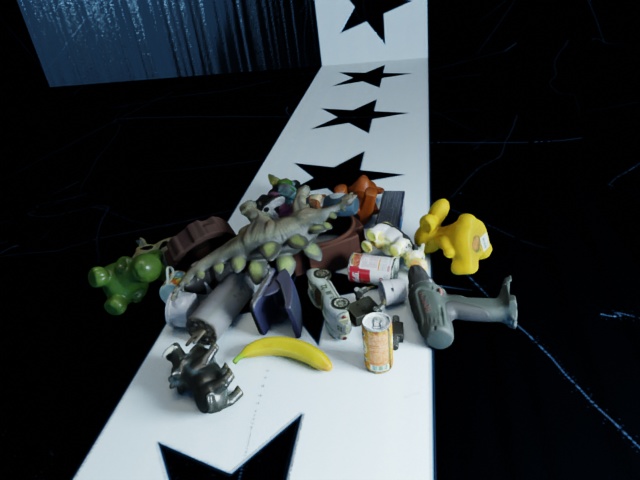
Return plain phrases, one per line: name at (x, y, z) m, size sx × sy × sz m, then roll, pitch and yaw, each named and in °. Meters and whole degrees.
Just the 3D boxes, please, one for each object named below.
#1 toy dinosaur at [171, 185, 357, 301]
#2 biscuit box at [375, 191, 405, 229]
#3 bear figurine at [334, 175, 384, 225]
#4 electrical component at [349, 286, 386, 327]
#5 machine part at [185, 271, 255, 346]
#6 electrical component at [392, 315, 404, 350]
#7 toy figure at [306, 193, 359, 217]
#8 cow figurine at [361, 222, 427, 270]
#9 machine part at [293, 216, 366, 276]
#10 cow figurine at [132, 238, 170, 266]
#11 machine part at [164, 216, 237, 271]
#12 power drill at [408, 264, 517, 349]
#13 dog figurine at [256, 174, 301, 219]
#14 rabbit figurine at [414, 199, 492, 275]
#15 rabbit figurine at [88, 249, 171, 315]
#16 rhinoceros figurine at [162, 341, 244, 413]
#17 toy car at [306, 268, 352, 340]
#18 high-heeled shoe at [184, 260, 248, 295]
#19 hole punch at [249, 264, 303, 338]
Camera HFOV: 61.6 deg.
toy dinosaur at (-0.119, 0.000, 1.199) m, size 0.471 × 0.104 × 0.199 m, roll -24°, pitch 44°, yaw -11°
biscuit box at (0.184, -0.059, 1.408) m, size 0.063 × 0.059 × 0.203 m, roll 3°, pitch 32°, yaw 14°
bear figurine at (0.114, -0.129, 1.477) m, size 0.120 × 0.131 × 0.196 m, roll 9°, pitch 41°, yaw 14°
electrical component at (0.093, 0.137, 1.123) m, size 0.078 × 0.045 × 0.102 m, roll -15°, pitch 32°, yaw -14°
machine part at (-0.210, 0.143, 1.153) m, size 0.079 × 0.079 × 0.243 m, roll 7°, pitch 34°, yaw 23°
electrical component at (0.134, 0.182, 1.063) m, size 0.063 × 0.021 × 0.094 m, roll -1°, pitch 32°, yaw 12°
toy figure at (0.020, -0.089, 1.340) m, size 0.155 × 0.057 × 0.064 m, roll 5°, pitch -5°, yaw 23°
cow figurine at (0.189, 0.020, 1.257) m, size 0.167 × 0.068 × 0.098 m, roll 34°, pitch 43°, yaw 23°
machine part at (-0.003, -0.004, 1.337) m, size 0.201 × 0.087 × 0.202 m, roll -18°, pitch 34°, yaw -17°
cow figurine at (-0.388, 0.028, 1.373) m, size 0.195 × 0.085 × 0.127 m, roll -24°, pitch 33°, yaw -30°
machine part at (-0.281, 0.015, 1.278) m, size 0.179 × 0.179 × 0.056 m, roll -23°, pitch 67°, yaw -24°
power drill at (0.283, 0.117, 1.083) m, size 0.207 × 0.085 × 0.232 m, roll 1°, pitch 34°, yaw 7°
dog figurine at (-0.127, -0.113, 1.528) m, size 0.191 × 0.108 × 0.219 m, roll -20°, pitch 29°, yaw -14°
rabbit figurine at (0.284, -0.004, 1.237) m, size 0.173 × 0.162 × 0.122 m, roll 3°, pitch 41°, yaw 50°
rabbit figurine at (-0.412, 0.084, 1.229) m, size 0.170 × 0.121 × 0.159 m, roll -26°, pitch -2°, yaw 37°
rhinoceros figurine at (-0.223, 0.250, 0.996) m, size 0.112 × 0.073 × 0.191 m, roll -35°, pitch 41°, yaw -20°
toy car at (0.018, 0.129, 1.126) m, size 0.056 × 0.073 × 0.202 m, roll -12°, pitch 31°, yaw -14°
high-heeled shoe at (-0.200, 0.065, 1.247) m, size 0.145 × 0.086 × 0.249 m, roll -13°, pitch 10°, yaw 25°
hole punch at (-0.074, 0.129, 1.100) m, size 0.092 × 0.142 × 0.116 m, roll 4°, pitch 47°, yaw 22°
